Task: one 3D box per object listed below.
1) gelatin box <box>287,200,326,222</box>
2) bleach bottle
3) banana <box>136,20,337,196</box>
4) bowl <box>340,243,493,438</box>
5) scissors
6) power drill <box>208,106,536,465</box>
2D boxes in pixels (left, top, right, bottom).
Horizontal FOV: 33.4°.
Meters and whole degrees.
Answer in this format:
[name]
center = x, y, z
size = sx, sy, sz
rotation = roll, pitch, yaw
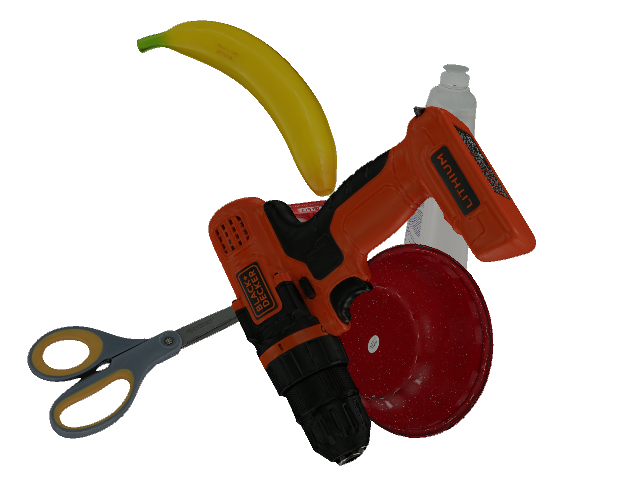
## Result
[gelatin box]
center = -0.026, 0.007, 1.083
size = 0.073, 0.089, 0.030
rotation = -6, 28, -2
[bleach bottle]
center = 0.138, -0.067, 1.185
size = 0.068, 0.251, 0.102
rotation = 0, 25, -11
[banana]
center = -0.049, -0.115, 0.824
size = 0.198, 0.069, 0.037
rotation = 39, -6, 14
[bowl]
center = 0.058, 0.082, 0.872
size = 0.162, 0.162, 0.055
rotation = 0, -3, 41
[scissors]
center = -0.136, 0.072, 0.816
size = 0.201, 0.096, 0.016
rotation = -41, -19, -34
[power drill]
center = 0.033, 0.021, 0.658
size = 0.188, 0.184, 0.057
rotation = -33, -17, 18
